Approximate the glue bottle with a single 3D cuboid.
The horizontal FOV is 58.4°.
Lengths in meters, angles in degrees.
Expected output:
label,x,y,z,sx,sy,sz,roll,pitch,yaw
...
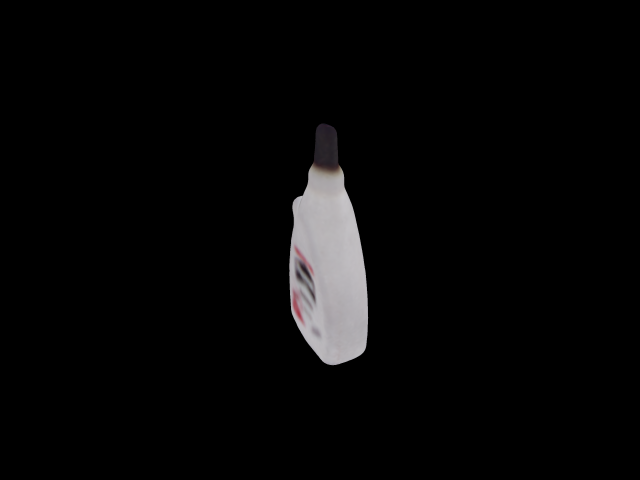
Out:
label,x,y,z,sx,sy,sz,roll,pitch,yaw
glue bottle,0.004,0.001,0.400,0.037,0.173,0.078,-17,36,-24
